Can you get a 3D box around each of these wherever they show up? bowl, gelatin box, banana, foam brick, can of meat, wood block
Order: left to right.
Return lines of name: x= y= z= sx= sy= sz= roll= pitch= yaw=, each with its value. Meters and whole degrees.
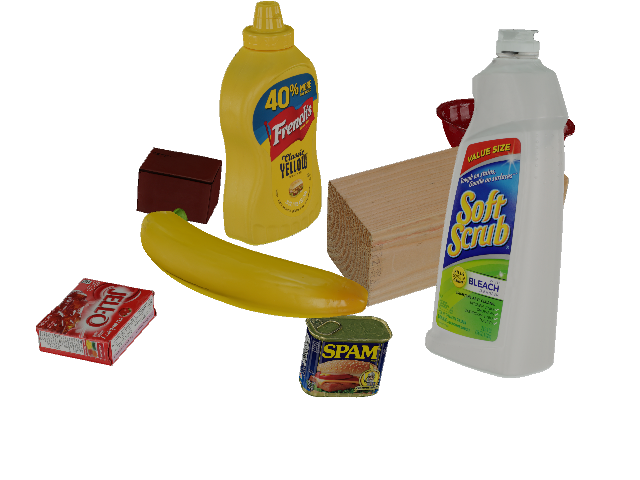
gelatin box: x=-0.199 y=0.071 z=0.956 sx=0.073 sy=0.030 sz=0.089 roll=9 pitch=31 yaw=17
foam brick: x=-0.146 y=-0.057 z=1.108 sx=0.078 sy=0.051 sz=0.053 roll=11 pitch=31 yaw=4
banana: x=-0.060 y=0.012 z=0.695 sx=0.069 sy=0.037 sz=0.198 roll=-26 pitch=36 yaw=-37
can of meat: x=0.028 y=0.140 z=1.282 sx=0.102 sy=0.084 sz=0.057 roll=3 pitch=24 yaw=-15
wood block: x=0.117 y=-0.023 z=1.011 sx=0.205 sy=0.090 sz=0.091 roll=-16 pitch=42 yaw=-20
bowl: x=0.212 y=-0.119 z=1.250 sx=0.162 sy=0.055 sz=0.162 roll=4 pitch=23 yaw=-2

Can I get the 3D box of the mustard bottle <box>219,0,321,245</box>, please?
mustard bottle: x=-0.040 y=-0.099 z=0.873 sx=0.058 sy=0.192 sz=0.096 roll=19 pitch=31 yaw=37

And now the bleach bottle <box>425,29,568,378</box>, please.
bleach bottle: x=0.134 y=-0.030 z=0.799 sx=0.067 sy=0.251 sz=0.103 roll=-8 pitch=16 yaw=-37
